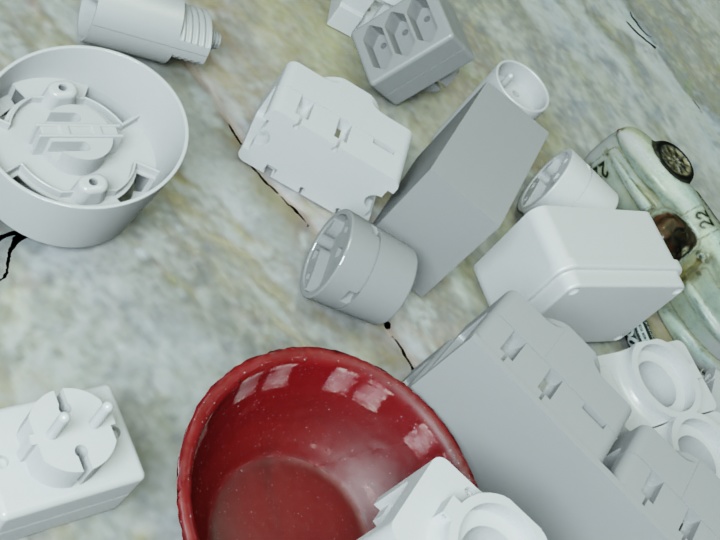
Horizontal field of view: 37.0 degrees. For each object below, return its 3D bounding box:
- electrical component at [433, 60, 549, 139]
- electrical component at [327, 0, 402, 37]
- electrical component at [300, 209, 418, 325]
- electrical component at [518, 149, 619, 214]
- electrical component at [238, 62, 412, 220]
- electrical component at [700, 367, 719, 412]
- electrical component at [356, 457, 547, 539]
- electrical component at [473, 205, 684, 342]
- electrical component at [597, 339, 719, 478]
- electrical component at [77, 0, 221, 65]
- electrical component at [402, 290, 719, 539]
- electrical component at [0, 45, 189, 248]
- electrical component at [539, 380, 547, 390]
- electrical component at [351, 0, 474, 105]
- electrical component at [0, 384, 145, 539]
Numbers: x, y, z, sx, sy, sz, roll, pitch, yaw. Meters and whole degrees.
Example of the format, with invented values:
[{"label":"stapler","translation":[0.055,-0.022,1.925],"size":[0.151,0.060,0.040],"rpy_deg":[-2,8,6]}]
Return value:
[{"label":"electrical component","translation":[0.097,-0.109,0.742],"size":[0.044,0.077,0.079],"rpy_deg":[46,45,1]},{"label":"electrical component","translation":[0.011,-0.193,0.756],"size":[0.066,0.055,0.048],"rpy_deg":[24,48,-20]},{"label":"electrical component","translation":[0.000,0.000,0.612],"size":[0.047,0.055,0.055],"rpy_deg":[27,47,-22]},{"label":"electrical component","translation":[0.146,-0.049,0.750],"size":[0.047,0.055,0.055],"rpy_deg":[38,45,-11]},{"label":"electrical component","translation":[-0.019,-0.079,0.657],"size":[0.089,0.050,0.055],"rpy_deg":[29,47,-15]},{"label":"electrical component","translation":[0.244,0.103,0.719],"size":[0.064,0.042,0.081],"rpy_deg":[35,45,-4]},{"label":"electrical component","translation":[0.046,0.132,0.468],"size":[0.089,0.055,0.050],"rpy_deg":[43,45,-1]},{"label":"electrical component","translation":[0.141,0.005,0.690],"size":[0.113,0.078,0.057],"rpy_deg":[1,56,-35]},{"label":"electrical component","translation":[0.188,0.123,0.650],"size":[0.089,0.061,0.150],"rpy_deg":[-6,63,-38]},{"label":"electrical component","translation":[-0.122,-0.146,0.638],"size":[0.081,0.043,0.043],"rpy_deg":[11,54,-29]},{"label":"electrical component","translation":[0.107,0.111,0.571],"size":[0.186,0.105,0.060],"rpy_deg":[46,45,1]},{"label":"electrical component","translation":[-0.145,-0.063,0.547],"size":[0.099,0.064,0.099],"rpy_deg":[18,50,-24]},{"label":"electrical component","translation":[0.123,0.095,0.622],"size":[0.078,0.040,0.040],"rpy_deg":[29,38,27]},{"label":"electrical component","translation":[0.044,-0.148,0.747],"size":[0.077,0.066,0.047],"rpy_deg":[27,39,-58]},{"label":"electrical component","translation":[-0.127,0.075,0.453],"size":[0.066,0.076,0.047],"rpy_deg":[-11,66,-39]}]
